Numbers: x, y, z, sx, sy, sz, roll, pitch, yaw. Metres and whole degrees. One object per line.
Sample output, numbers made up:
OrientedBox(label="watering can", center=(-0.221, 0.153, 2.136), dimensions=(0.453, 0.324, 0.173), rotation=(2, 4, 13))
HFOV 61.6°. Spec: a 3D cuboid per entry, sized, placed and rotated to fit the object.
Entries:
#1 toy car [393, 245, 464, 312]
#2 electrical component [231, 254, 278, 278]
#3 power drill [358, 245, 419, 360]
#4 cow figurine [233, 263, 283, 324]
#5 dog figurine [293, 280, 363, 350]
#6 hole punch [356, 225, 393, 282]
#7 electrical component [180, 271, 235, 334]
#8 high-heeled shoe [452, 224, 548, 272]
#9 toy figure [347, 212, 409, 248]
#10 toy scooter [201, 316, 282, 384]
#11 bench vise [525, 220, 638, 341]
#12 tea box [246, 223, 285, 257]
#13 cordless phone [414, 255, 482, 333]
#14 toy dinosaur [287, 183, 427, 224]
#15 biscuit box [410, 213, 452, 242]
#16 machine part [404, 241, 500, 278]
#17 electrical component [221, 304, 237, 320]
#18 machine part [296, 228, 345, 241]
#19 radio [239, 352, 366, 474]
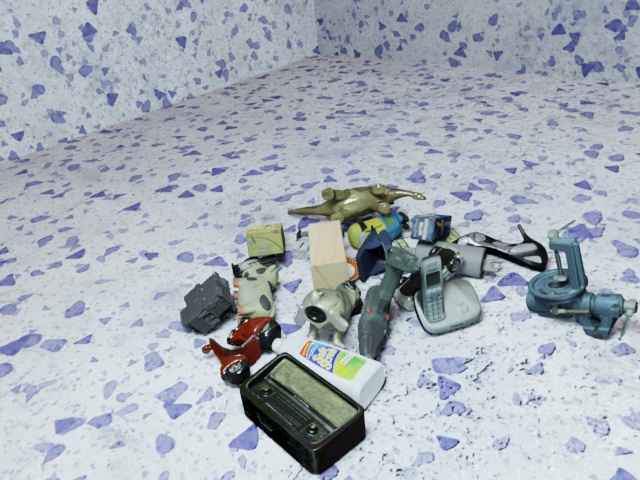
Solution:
OrientedBox(label="toy car", center=(0.259, 0.087, 1.286), dimensions=(0.202, 0.056, 0.074), rotation=(-40, 47, -15))
OrientedBox(label="electrical component", center=(-0.172, 0.077, 1.440), dimensions=(0.119, 0.047, 0.075), rotation=(-19, 33, -21))
OrientedBox(label="power drill", center=(0.142, 0.128, 1.153), dimensions=(0.086, 0.207, 0.232), rotation=(16, 23, 3))
OrientedBox(label="cow figurine", center=(-0.149, 0.125, 1.314), dimensions=(0.127, 0.085, 0.195), rotation=(-1, 36, -13))
OrientedBox(label="dog figurine", center=(0.031, 0.131, 1.200), dimensions=(0.121, 0.172, 0.190), rotation=(15, 43, 14))
OrientedBox(label="hole punch", center=(0.156, 0.043, 1.358), dimensions=(0.092, 0.142, 0.116), rotation=(8, 48, 27))
OrientedBox(label="electrical component", center=(-0.272, 0.154, 1.275), dimensions=(0.134, 0.058, 0.115), rotation=(-42, 31, 4))
OrientedBox(label="high-heeled shoe", center=(0.446, 0.047, 1.378), dimensions=(0.249, 0.086, 0.145), rotation=(-20, 61, 13))
OrientedBox(label="toy figure", center=(0.163, -0.027, 1.519), dimensions=(0.180, 0.082, 0.089), rotation=(-25, 25, -21))
OrientedBox(label="toy scooter", center=(-0.178, 0.226, 1.170), dimensions=(0.135, 0.075, 0.184), rotation=(12, 40, 30))
OrientedBox(label="bench vise", center=(0.529, 0.088, 1.117), dimensions=(0.129, 0.240, 0.224), rotation=(-32, 23, -30))
OrientedBox(label="tea box", center=(-0.149, -0.003, 1.495), dimensions=(0.098, 0.068, 0.170), rotation=(-7, 9, 1))
OrientedBox(label="cordless phone", center=(0.276, 0.103, 1.175), dimensions=(0.147, 0.184, 0.089), rotation=(-14, 27, -12))
OrientedBox(label="toy dinosaur", center=(0.086, -0.107, 1.600), dimensions=(0.472, 0.105, 0.198), rotation=(-3, 4, 23))
OrientedBox(label="biscuit box", center=(0.296, -0.035, 1.417), dimensions=(0.059, 0.062, 0.202), rotation=(10, 9, 24))
OrientedBox(label="machine part", center=(0.331, 0.045, 1.364), dimensions=(0.243, 0.079, 0.079), rotation=(9, 34, 26))
OrientedBox(label="electrical component", center=(-0.246, 0.165, 1.332), dimensions=(0.063, 0.021, 0.094), rotation=(-29, 38, -31))
OrientedBox(label="machine part", center=(-0.003, -0.005, 1.555), dimensions=(0.139, 0.039, 0.084), rotation=(4, 37, 15))
OrientedBox(label="radio", center=(-0.038, 0.313, 0.993), dimensions=(0.131, 0.073, 0.230), rotation=(-30, 37, -34))
